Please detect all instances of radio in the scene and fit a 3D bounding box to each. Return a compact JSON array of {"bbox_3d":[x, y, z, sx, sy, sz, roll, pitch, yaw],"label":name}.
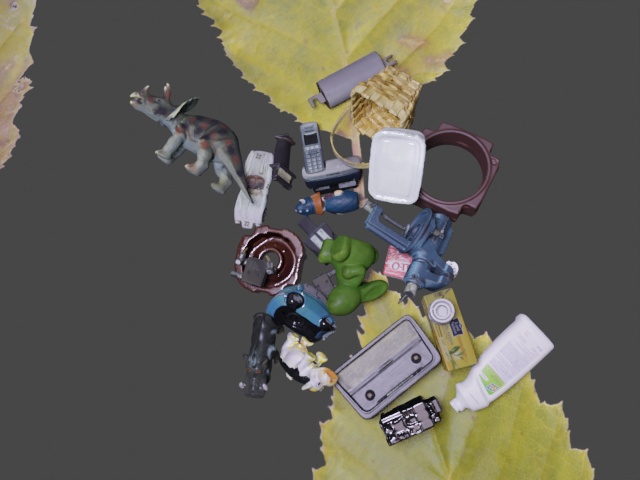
[{"bbox_3d":[0.149,0.285,1.200,0.229,0.073,0.131,-38,75,-1],"label":"radio"}]

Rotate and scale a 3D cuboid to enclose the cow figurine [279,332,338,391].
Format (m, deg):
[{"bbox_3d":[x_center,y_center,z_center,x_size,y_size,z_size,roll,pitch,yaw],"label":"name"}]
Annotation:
[{"bbox_3d":[-0.032,0.288,1.194,0.098,0.068,0.168,-59,40,8],"label":"cow figurine"}]

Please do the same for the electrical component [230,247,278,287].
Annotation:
[{"bbox_3d":[-0.152,0.066,1.247,0.102,0.045,0.078,22,83,13],"label":"electrical component"}]

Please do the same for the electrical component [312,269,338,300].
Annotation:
[{"bbox_3d":[0.010,0.110,1.283,0.094,0.021,0.063,-29,76,2],"label":"electrical component"}]

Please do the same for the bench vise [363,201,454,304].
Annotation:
[{"bbox_3d":[0.189,0.005,1.189,0.240,0.129,0.223,33,73,-7],"label":"bench vise"}]

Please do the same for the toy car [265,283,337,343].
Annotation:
[{"bbox_3d":[-0.033,0.153,1.220,0.161,0.109,0.103,30,46,-7],"label":"toy car"}]

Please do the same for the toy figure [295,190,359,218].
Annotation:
[{"bbox_3d":[0.017,-0.087,1.306,0.155,0.058,0.064,-5,99,3],"label":"toy figure"}]

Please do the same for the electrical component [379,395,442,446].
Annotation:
[{"bbox_3d":[0.196,0.380,1.153,0.134,0.115,0.058,-26,80,1],"label":"electrical component"}]

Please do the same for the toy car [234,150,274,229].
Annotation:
[{"bbox_3d":[-0.161,-0.125,1.339,0.074,0.056,0.201,9,79,9],"label":"toy car"}]

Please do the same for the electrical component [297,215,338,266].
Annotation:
[{"bbox_3d":[-0.003,-0.004,1.296,0.119,0.047,0.075,41,85,14],"label":"electrical component"}]

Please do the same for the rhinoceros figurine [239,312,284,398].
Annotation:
[{"bbox_3d":[-0.131,0.262,1.223,0.073,0.112,0.190,6,71,6],"label":"rhinoceros figurine"}]

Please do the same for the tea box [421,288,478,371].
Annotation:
[{"bbox_3d":[0.284,0.199,1.190,0.068,0.098,0.169,-18,77,3],"label":"tea box"}]

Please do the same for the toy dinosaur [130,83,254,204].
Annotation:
[{"bbox_3d":[-0.287,-0.247,1.345,0.405,0.131,0.192,28,85,12],"label":"toy dinosaur"}]

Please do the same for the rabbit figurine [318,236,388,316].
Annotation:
[{"bbox_3d":[0.065,0.091,1.217,0.159,0.121,0.170,19,76,-31],"label":"rabbit figurine"}]

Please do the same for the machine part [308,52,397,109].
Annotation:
[{"bbox_3d":[0.080,-0.403,1.358,0.243,0.079,0.079,-28,76,2],"label":"machine part"}]

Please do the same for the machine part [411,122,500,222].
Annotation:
[{"bbox_3d":[0.305,-0.161,1.272,0.201,0.087,0.201,27,81,13],"label":"machine part"}]

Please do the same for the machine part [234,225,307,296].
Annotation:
[{"bbox_3d":[-0.119,0.052,1.296,0.179,0.056,0.179,-2,78,8],"label":"machine part"}]

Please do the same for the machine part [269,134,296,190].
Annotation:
[{"bbox_3d":[-0.091,-0.197,1.342,0.039,0.084,0.139,-14,64,36],"label":"machine part"}]

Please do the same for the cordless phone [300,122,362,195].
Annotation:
[{"bbox_3d":[0.023,-0.213,1.323,0.147,0.088,0.184,-11,72,5],"label":"cordless phone"}]
